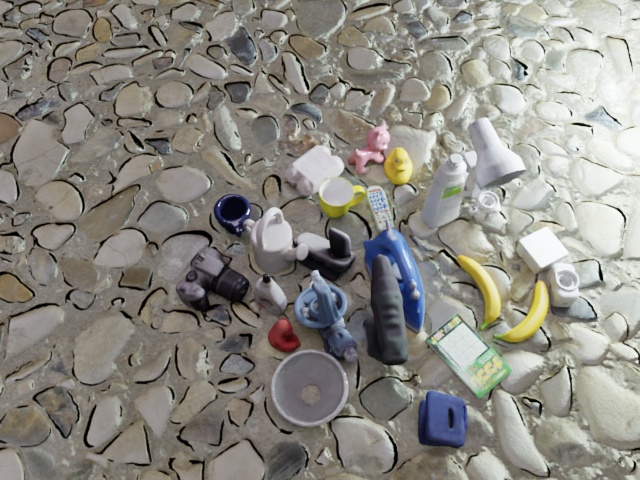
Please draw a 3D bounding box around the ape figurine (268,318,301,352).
[{"bbox_3d":[-0.082,0.211,1.302,0.076,0.092,0.078,2,61,1],"label":"ape figurine"}]

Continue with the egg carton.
[{"bbox_3d":[-0.014,-0.185,1.536,0.150,0.069,0.107,-40,68,-20],"label":"egg carton"}]

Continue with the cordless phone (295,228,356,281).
[{"bbox_3d":[0.013,0.005,1.364,0.147,0.185,0.094,22,63,12],"label":"cordless phone"}]

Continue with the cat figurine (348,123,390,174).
[{"bbox_3d":[0.139,-0.255,1.549,0.128,0.118,0.067,-33,66,-17],"label":"cat figurine"}]

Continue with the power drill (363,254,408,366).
[{"bbox_3d":[0.140,0.174,1.257,0.075,0.208,0.229,-7,61,-4],"label":"power drill"}]

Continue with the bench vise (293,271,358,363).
[{"bbox_3d":[0.028,0.160,1.258,0.207,0.220,0.122,38,67,19],"label":"bench vise"}]

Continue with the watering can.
[{"bbox_3d":[-0.108,-0.005,1.364,0.172,0.194,0.101,10,61,5],"label":"watering can"}]

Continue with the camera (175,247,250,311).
[{"bbox_3d":[-0.248,0.101,1.357,0.136,0.101,0.143,27,64,14],"label":"camera"}]

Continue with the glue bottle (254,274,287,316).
[{"bbox_3d":[-0.118,0.117,1.308,0.078,0.173,0.037,19,62,10],"label":"glue bottle"}]

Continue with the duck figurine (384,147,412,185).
[{"bbox_3d":[0.214,-0.213,1.545,0.077,0.086,0.104,-1,61,-1],"label":"duck figurine"}]

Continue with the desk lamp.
[{"bbox_3d":[0.414,-0.195,1.463,0.118,0.213,0.203,-19,63,-10],"label":"desk lamp"}]

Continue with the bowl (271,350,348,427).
[{"bbox_3d":[-0.023,0.329,1.246,0.167,0.075,0.167,0,61,0],"label":"bowl"}]

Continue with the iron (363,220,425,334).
[{"bbox_3d":[0.193,0.080,1.349,0.119,0.141,0.258,-17,62,-10],"label":"iron"}]

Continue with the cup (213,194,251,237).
[{"bbox_3d":[-0.212,-0.045,1.442,0.092,0.095,0.117,-16,62,-9],"label":"cup"}]

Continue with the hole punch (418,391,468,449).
[{"bbox_3d":[0.263,0.379,1.211,0.101,0.091,0.108,5,61,3],"label":"hole punch"}]
